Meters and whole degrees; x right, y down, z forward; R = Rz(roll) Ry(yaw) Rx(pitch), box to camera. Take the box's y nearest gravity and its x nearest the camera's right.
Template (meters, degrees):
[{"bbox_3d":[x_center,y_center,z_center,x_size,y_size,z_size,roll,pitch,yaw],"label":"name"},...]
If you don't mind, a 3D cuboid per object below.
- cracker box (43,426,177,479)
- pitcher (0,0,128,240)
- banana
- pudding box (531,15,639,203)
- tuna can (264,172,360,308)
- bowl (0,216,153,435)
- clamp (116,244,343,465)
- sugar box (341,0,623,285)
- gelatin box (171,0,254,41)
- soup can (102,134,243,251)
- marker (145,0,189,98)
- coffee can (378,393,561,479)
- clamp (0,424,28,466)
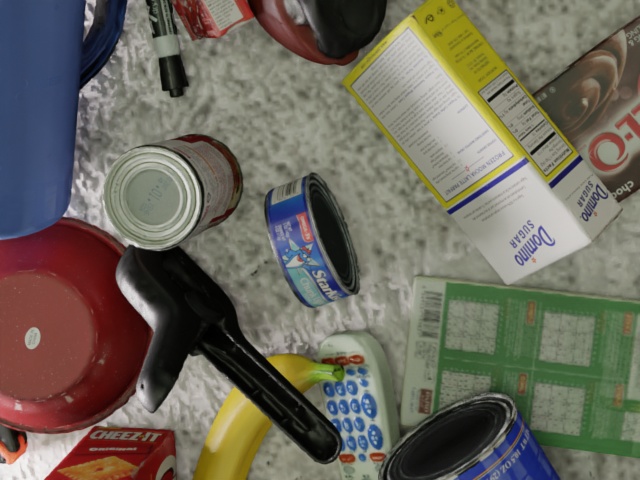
[{"bbox_3d":[-0.148,0.234,0.702,0.072,0.213,0.164,1,99,8],"label":"cracker box"},{"bbox_3d":[-0.204,-0.130,0.685,0.149,0.145,0.243,6,118,-4],"label":"pitcher"},{"bbox_3d":[-0.055,0.152,0.752,0.037,0.070,0.198,18,107,-38],"label":"banana"},{"bbox_3d":[0.192,-0.080,0.682,0.113,0.039,0.090,-36,92,13],"label":"pudding box"},{"bbox_3d":[-0.005,0.001,0.705,0.034,0.086,0.086,-20,95,14],"label":"tuna can"},{"bbox_3d":[-0.197,0.063,0.748,0.162,0.055,0.162,0,94,-1],"label":"bowl"},{"bbox_3d":[-0.086,0.055,0.687,0.036,0.164,0.210,-49,52,12],"label":"clamp"},{"bbox_3d":[0.100,-0.062,0.676,0.176,0.093,0.048,49,58,-2],"label":"sugar box"},{"bbox_3d":[-0.081,-0.167,0.684,0.030,0.089,0.073,-32,107,-11],"label":"gelatin box"},{"bbox_3d":[-0.095,-0.033,0.707,0.068,0.102,0.068,2,99,10],"label":"soup can"},{"bbox_3d":[-0.110,-0.158,0.733,0.020,0.020,0.121,-9,98,11],"label":"marker"},{"bbox_3d":[0.117,0.186,0.696,0.103,0.102,0.140,-30,100,13],"label":"coffee can"},{"bbox_3d":[-0.285,0.098,0.794,0.171,0.039,0.120,30,107,-2],"label":"clamp"}]
